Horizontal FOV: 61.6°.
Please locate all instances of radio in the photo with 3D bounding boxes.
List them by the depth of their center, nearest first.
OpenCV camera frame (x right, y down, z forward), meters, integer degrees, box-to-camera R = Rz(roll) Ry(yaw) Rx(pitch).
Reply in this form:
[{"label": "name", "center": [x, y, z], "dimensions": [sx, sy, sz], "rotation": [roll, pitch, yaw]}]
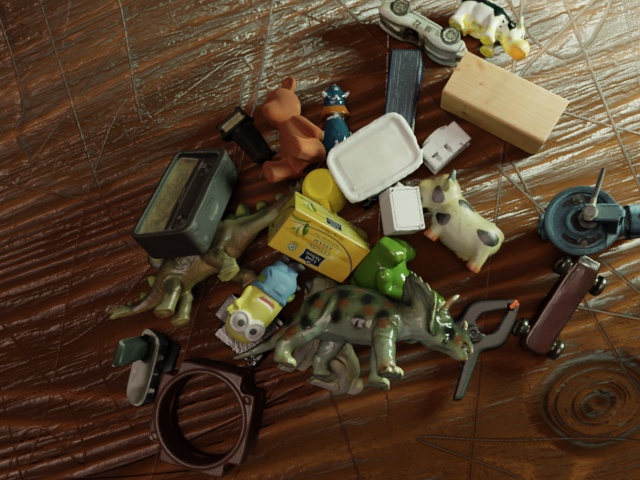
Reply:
[{"label": "radio", "center": [-0.252, -0.075, 1.036], "dimensions": [0.131, 0.073, 0.229], "rotation": [-2, 52, 23]}]

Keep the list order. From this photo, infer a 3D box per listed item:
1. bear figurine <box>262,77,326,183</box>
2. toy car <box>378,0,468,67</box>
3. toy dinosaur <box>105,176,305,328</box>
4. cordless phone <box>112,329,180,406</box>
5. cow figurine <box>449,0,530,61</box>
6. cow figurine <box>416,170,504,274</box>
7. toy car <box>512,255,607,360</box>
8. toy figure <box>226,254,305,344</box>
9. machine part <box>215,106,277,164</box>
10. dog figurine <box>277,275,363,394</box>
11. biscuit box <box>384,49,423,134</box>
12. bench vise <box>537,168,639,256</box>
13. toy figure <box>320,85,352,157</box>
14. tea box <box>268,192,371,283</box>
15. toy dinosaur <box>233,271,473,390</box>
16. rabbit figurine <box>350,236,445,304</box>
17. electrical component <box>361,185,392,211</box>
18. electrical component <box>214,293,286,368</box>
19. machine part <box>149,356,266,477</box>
[{"label": "bear figurine", "center": [-0.070, -0.222, 1.062], "dimensions": [0.120, 0.132, 0.196], "rotation": [-35, 76, 36]}, {"label": "toy car", "center": [0.203, -0.409, 1.067], "dimensions": [0.202, 0.073, 0.056], "rotation": [36, 88, 13]}, {"label": "toy dinosaur", "center": [-0.205, 0.018, 1.053], "dimensions": [0.471, 0.105, 0.199], "rotation": [-29, 56, -7]}, {"label": "cordless phone", "center": [-0.354, 0.251, 1.035], "dimensions": [0.089, 0.184, 0.146], "rotation": [14, 85, 8]}, {"label": "cow figurine", "center": [0.339, -0.416, 1.049], "dimensions": [0.167, 0.068, 0.098], "rotation": [28, 83, 12]}, {"label": "cow figurine", "center": [0.255, -0.044, 1.007], "dimensions": [0.195, 0.085, 0.127], "rotation": [41, 98, 15]}, {"label": "toy car", "center": [0.430, 0.119, 0.968], "dimensions": [0.089, 0.053, 0.202], "rotation": [31, 94, 8]}, {"label": "toy figure", "center": [-0.101, 0.113, 1.002], "dimensions": [0.082, 0.089, 0.180], "rotation": [31, 74, 14]}, {"label": "machine part", "center": [-0.154, -0.214, 1.131], "dimensions": [0.084, 0.039, 0.139], "rotation": [-43, 75, -5]}, {"label": "dog figurine", "center": [0.027, 0.172, 1.004], "dimensions": [0.172, 0.121, 0.190], "rotation": [20, 86, 12]}, {"label": "biscuit box", "center": [0.163, -0.273, 1.065], "dimensions": [0.063, 0.059, 0.202], "rotation": [6, 85, 13]}, {"label": "bench vise", "center": [0.477, -0.033, 0.894], "dimensions": [0.224, 0.240, 0.128], "rotation": [7, 88, 28]}, {"label": "toy figure", "center": [0.030, -0.236, 1.087], "dimensions": [0.058, 0.064, 0.154], "rotation": [-17, 71, 46]}, {"label": "tea box", "center": [-0.002, -0.003, 1.004], "dimensions": [0.169, 0.068, 0.098], "rotation": [27, 119, -21]}, {"label": "toy dinosaur", "center": [0.049, 0.141, 0.911], "dimensions": [0.405, 0.131, 0.192], "rotation": [5, 59, 19]}, {"label": "rabbit figurine", "center": [0.145, 0.097, 0.990], "dimensions": [0.170, 0.121, 0.159], "rotation": [43, 98, 16]}, {"label": "electrical component", "center": [0.095, -0.126, 1.065], "dimensions": [0.075, 0.047, 0.119], "rotation": [-28, 79, 6]}, {"label": "electrical component", "center": [-0.141, 0.169, 1.069], "dimensions": [0.134, 0.058, 0.115], "rotation": [38, 89, 12]}, {"label": "machine part", "center": [-0.220, 0.341, 1.048], "dimensions": [0.201, 0.087, 0.201], "rotation": [11, 84, 12]}]
